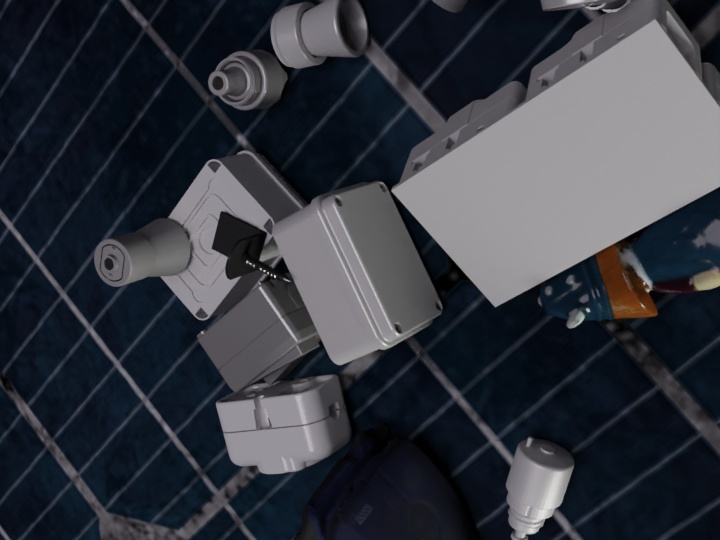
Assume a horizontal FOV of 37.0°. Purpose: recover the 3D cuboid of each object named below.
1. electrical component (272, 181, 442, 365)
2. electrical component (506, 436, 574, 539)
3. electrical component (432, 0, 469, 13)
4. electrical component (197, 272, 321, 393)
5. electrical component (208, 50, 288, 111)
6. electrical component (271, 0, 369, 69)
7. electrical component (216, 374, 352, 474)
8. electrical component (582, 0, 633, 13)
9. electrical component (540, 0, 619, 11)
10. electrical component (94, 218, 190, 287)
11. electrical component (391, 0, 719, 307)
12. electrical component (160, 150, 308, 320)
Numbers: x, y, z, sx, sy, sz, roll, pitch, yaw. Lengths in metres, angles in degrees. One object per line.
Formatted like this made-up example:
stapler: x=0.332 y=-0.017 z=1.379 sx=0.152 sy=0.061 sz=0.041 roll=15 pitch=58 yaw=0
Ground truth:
electrical component: x=0.000 y=0.000 z=0.755 sx=0.057 sy=0.078 sz=0.113 roll=-26 pitch=88 yaw=35
electrical component: x=0.121 y=0.154 z=0.746 sx=0.040 sy=0.040 sz=0.078 roll=23 pitch=112 yaw=23
electrical component: x=0.046 y=-0.217 z=0.666 sx=0.099 sy=0.099 sz=0.064 roll=48 pitch=114 yaw=12
electrical component: x=-0.071 y=0.051 z=0.817 sx=0.096 sy=0.062 sz=0.061 roll=-39 pitch=81 yaw=31
electrical component: x=-0.085 y=-0.137 z=0.779 sx=0.043 sy=0.062 sz=0.043 roll=7 pitch=105 yaw=28
electrical component: x=-0.028 y=-0.166 z=0.750 sx=0.055 sy=0.045 sz=0.045 roll=-5 pitch=99 yaw=31
electrical component: x=-0.058 y=0.120 z=0.830 sx=0.095 sy=0.054 sz=0.059 roll=-10 pitch=97 yaw=31
electrical component: x=0.148 y=-0.216 z=0.631 sx=0.078 sy=0.057 sz=0.113 roll=38 pitch=117 yaw=16
electrical component: x=0.103 y=-0.184 z=0.603 sx=0.079 sy=0.043 sz=0.077 roll=-2 pitch=101 yaw=30
electrical component: x=-0.160 y=-0.011 z=0.781 sx=0.044 sy=0.065 sz=0.044 roll=7 pitch=105 yaw=28
electrical component: x=0.128 y=-0.071 z=0.652 sx=0.186 sy=0.060 sz=0.105 roll=-31 pitch=112 yaw=31
electrical component: x=-0.098 y=-0.027 z=0.816 sx=0.078 sy=0.057 sz=0.113 roll=47 pitch=120 yaw=12
